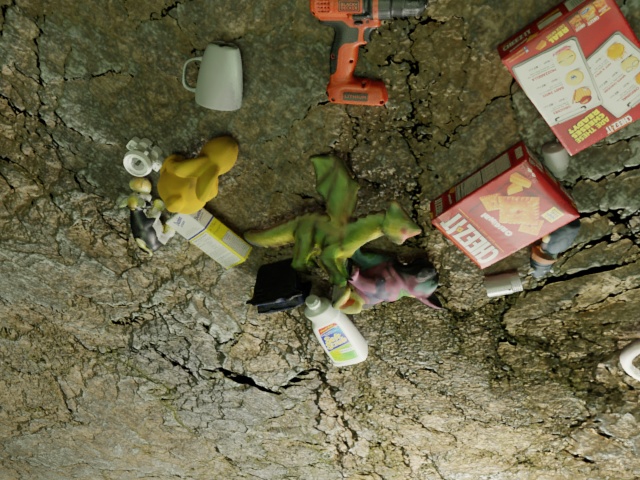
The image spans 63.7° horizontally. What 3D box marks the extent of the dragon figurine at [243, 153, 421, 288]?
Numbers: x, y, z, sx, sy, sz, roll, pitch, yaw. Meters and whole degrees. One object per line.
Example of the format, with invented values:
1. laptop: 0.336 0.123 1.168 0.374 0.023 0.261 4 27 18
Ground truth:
1. dragon figurine: 0.003 -0.051 1.013 0.413 0.122 0.241 20 102 33

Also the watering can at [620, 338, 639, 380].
1. watering can: 0.830 0.249 1.085 0.348 0.106 0.219 9 128 5
